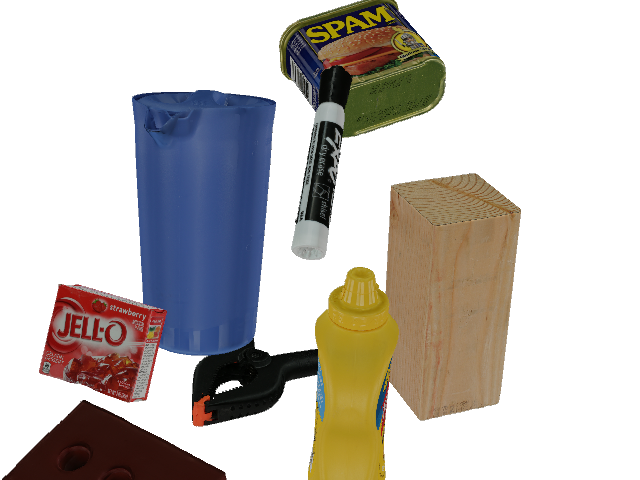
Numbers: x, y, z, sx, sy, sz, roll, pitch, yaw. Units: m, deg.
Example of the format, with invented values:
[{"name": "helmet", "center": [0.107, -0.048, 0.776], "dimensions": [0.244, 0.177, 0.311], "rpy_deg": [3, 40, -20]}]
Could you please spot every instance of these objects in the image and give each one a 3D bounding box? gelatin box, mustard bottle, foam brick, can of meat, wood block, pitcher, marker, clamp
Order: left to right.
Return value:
[{"name": "gelatin box", "center": [-0.170, 0.079, 0.829], "dimensions": [0.089, 0.073, 0.030], "rpy_deg": [14, 1, 22]}, {"name": "foam brick", "center": [-0.080, 0.113, 0.436], "dimensions": [0.078, 0.051, 0.052], "rpy_deg": [21, 45, 25]}, {"name": "pitcher", "center": [-0.107, -0.022, 1.024], "dimensions": [0.149, 0.243, 0.145], "rpy_deg": [-2, 15, -19]}, {"name": "clamp", "center": [-0.057, 0.134, 1.109], "dimensions": [0.165, 0.036, 0.209], "rpy_deg": [15, 29, 19]}, {"name": "marker", "center": [0.002, -0.047, 0.601], "dimensions": [0.020, 0.121, 0.020], "rpy_deg": [7, -26, 3]}, {"name": "mustard bottle", "center": [0.023, 0.104, 0.754], "dimensions": [0.058, 0.192, 0.096], "rpy_deg": [5, 30, 4]}, {"name": "can of meat", "center": [0.032, -0.130, 0.801], "dimensions": [0.102, 0.084, 0.057], "rpy_deg": [-20, -39, -16]}, {"name": "wood block", "center": [0.119, 0.053, 0.999], "dimensions": [0.090, 0.206, 0.091], "rpy_deg": [-9, 29, -19]}]
